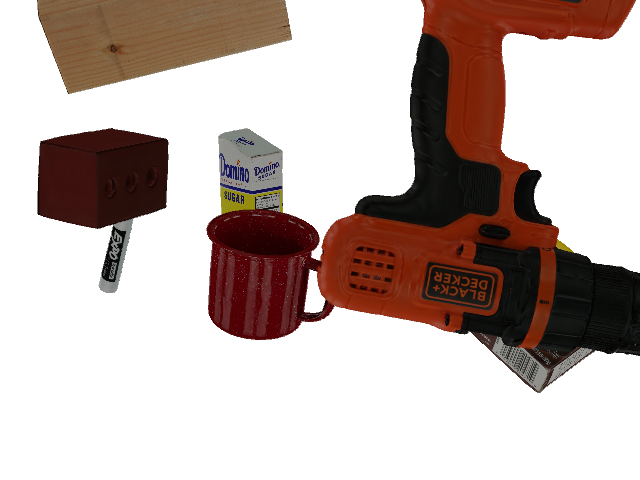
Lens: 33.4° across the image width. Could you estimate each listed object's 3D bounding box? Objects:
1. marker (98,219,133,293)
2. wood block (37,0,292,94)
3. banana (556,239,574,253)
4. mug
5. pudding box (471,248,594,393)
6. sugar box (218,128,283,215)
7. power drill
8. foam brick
[{"bbox_3d":[-0.195,0.000,1.034,0.020,0.121,0.020,14,34,-10],"label":"marker"},{"bbox_3d":[-0.139,-0.213,0.950,0.206,0.090,0.091,-14,-42,-3],"label":"wood block"},{"bbox_3d":[0.186,0.009,1.052,0.198,0.069,0.037,15,-31,26],"label":"banana"},{"bbox_3d":[-0.040,0.032,0.885,0.117,0.081,0.093,15,26,17],"label":"mug"},{"bbox_3d":[0.153,0.045,0.784,0.089,0.114,0.039,-30,-28,-27],"label":"pudding box"},{"bbox_3d":[-0.079,-0.030,1.214,0.048,0.176,0.093,-15,27,-25],"label":"sugar box"},{"bbox_3d":[0.102,-0.041,0.518,0.184,0.188,0.057,10,2,-3],"label":"power drill"},{"bbox_3d":[-0.148,-0.044,0.733,0.051,0.053,0.078,14,19,26],"label":"foam brick"}]
